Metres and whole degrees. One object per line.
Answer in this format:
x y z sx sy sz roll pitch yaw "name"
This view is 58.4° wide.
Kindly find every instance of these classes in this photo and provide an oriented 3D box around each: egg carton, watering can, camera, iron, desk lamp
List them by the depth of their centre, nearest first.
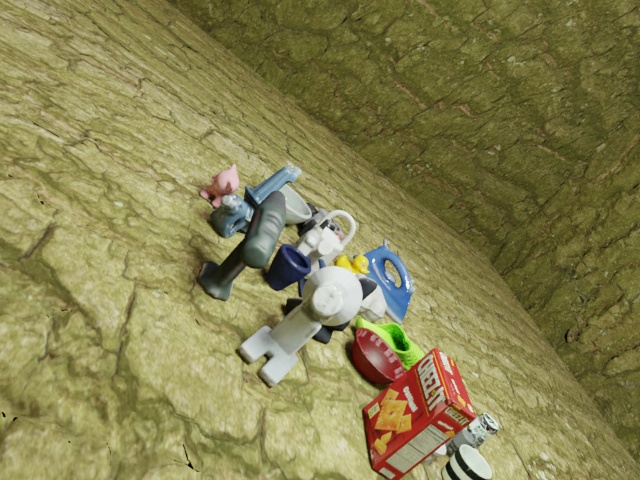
-0.020 0.151 1.093 0.118 0.213 0.204 45 18 5 "desk lamp"
0.016 0.007 1.519 0.101 0.194 0.172 34 20 -27 "watering can"
0.128 0.160 1.618 0.107 0.069 0.150 35 20 -24 "egg carton"
-0.005 -0.053 1.756 0.144 0.100 0.136 21 28 -49 "camera"
0.220 0.123 1.781 0.119 0.141 0.257 14 34 -57 "iron"

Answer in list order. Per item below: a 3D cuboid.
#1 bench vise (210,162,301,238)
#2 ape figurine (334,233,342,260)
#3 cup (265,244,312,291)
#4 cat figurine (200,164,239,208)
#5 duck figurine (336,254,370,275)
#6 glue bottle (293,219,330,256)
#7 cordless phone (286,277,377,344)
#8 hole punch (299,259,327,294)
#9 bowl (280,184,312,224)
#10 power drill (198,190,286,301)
-0.140 -0.091 1.364 0.121 0.219 0.208 45 18 3 "bench vise"
0.030 0.017 1.693 0.078 0.092 0.076 44 18 0 "ape figurine"
-0.076 0.071 1.343 0.091 0.095 0.118 50 19 19 "cup"
-0.237 -0.143 1.437 0.067 0.117 0.128 41 18 -8 "cat figurine"
0.104 0.079 1.722 0.104 0.086 0.078 50 19 18 "duck figurine"
-0.035 0.011 1.437 0.037 0.173 0.078 38 19 -17 "glue bottle"
0.028 0.133 1.281 0.148 0.185 0.094 26 25 -43 "cordless phone"
0.011 0.115 1.435 0.101 0.091 0.108 36 19 -21 "hole punch"
-0.109 -0.100 1.683 0.168 0.074 0.167 39 19 -15 "bowl"
-0.147 0.012 1.139 0.076 0.208 0.229 38 19 -18 "power drill"
